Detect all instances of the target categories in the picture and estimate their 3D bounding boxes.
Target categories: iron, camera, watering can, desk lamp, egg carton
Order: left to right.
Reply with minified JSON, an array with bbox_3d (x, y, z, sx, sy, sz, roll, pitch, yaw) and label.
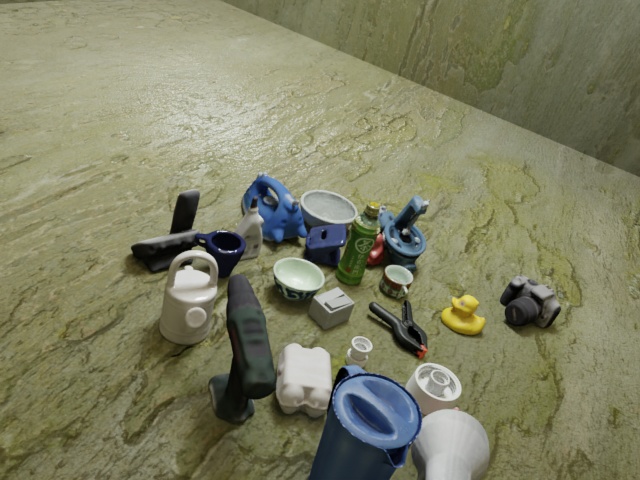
[{"bbox_3d":[-0.247,0.107,1.109,0.101,0.194,0.172,-13,43,-38],"label":"watering can"},{"bbox_3d":[-0.131,-0.106,1.528,0.119,0.141,0.257,-11,42,-36],"label":"iron"},{"bbox_3d":[-0.030,0.264,1.092,0.107,0.069,0.150,11,33,-10],"label":"egg carton"},{"bbox_3d":[0.172,0.392,0.863,0.118,0.213,0.203,23,33,8],"label":"desk lamp"},{"bbox_3d":[0.532,0.160,1.481,0.137,0.101,0.142,-13,43,-38],"label":"camera"}]

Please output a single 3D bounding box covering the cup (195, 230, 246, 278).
[{"bbox_3d":[-0.235,0.035,1.314,0.118,0.095,0.091,16,33,-3],"label":"cup"}]

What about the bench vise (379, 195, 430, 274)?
[{"bbox_3d":[0.206,-0.041,1.516,0.122,0.220,0.206,-16,45,-40],"label":"bench vise"}]

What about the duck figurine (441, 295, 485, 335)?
[{"bbox_3d":[0.356,0.175,1.389,0.104,0.086,0.077,21,33,6],"label":"duck figurine"}]

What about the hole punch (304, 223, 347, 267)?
[{"bbox_3d":[0.014,0.005,1.478,0.101,0.091,0.108,13,33,-6],"label":"hole punch"}]

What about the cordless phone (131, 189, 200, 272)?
[{"bbox_3d":[-0.338,-0.032,1.281,0.148,0.185,0.094,-19,47,-43],"label":"cordless phone"}]

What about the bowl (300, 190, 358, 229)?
[{"bbox_3d":[0.017,-0.067,1.603,0.167,0.075,0.167,12,33,-8],"label":"bowl"}]

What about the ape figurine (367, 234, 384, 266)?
[{"bbox_3d":[0.139,0.020,1.514,0.076,0.092,0.077,12,33,-8],"label":"ape figurine"}]

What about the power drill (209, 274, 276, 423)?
[{"bbox_3d":[-0.139,0.204,1.002,0.076,0.208,0.229,0,36,-24],"label":"power drill"}]

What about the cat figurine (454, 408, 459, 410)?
[{"bbox_3d":[0.230,0.357,1.030,0.067,0.118,0.128,24,33,11],"label":"cat figurine"}]

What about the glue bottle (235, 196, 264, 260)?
[{"bbox_3d":[-0.168,-0.031,1.370,0.078,0.173,0.037,-10,41,-35],"label":"glue bottle"}]
